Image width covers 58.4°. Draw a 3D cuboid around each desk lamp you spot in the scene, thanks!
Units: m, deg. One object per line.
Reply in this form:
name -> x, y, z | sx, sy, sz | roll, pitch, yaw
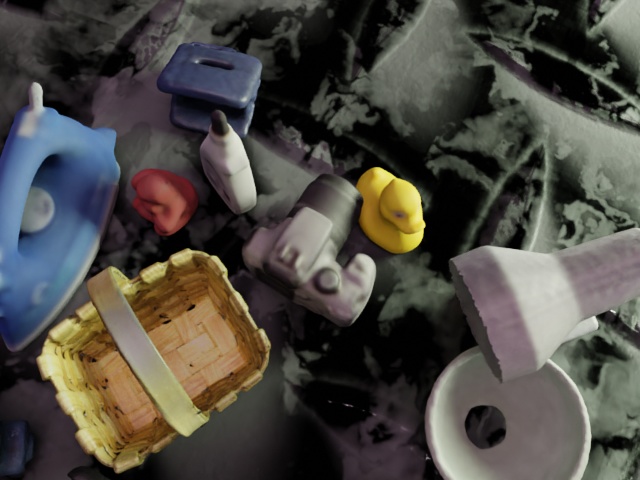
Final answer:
desk lamp -> 0.214, 0.057, 0.562 | 0.203, 0.213, 0.118 | -18, 76, -10

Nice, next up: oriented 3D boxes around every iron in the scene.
iron -> -0.293, -0.022, 0.575 | 0.118, 0.141, 0.258 | 9, 73, -2

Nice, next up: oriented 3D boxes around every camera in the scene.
camera -> 0.006, 0.002, 0.617 | 0.143, 0.101, 0.137 | 31, 73, 4

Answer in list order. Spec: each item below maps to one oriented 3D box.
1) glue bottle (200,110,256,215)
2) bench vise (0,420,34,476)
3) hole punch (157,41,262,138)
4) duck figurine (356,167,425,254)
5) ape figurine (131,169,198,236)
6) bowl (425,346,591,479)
glue bottle -> -0.098, -0.087, 0.596 | 0.037, 0.173, 0.078 | -33, 79, -13
bench vise -> -0.374, 0.190, 0.464 | 0.207, 0.219, 0.121 | -19, 76, -10
hole punch -> -0.127, -0.186, 0.666 | 0.108, 0.091, 0.101 | 11, 73, -2
duck figurine -> 0.083, -0.042, 0.645 | 0.077, 0.086, 0.104 | -26, 78, -12
ape figurine -> -0.173, -0.047, 0.620 | 0.076, 0.092, 0.078 | -9, 74, -8
bowl -> 0.182, 0.193, 0.591 | 0.167, 0.074, 0.167 | 2, 73, -5
